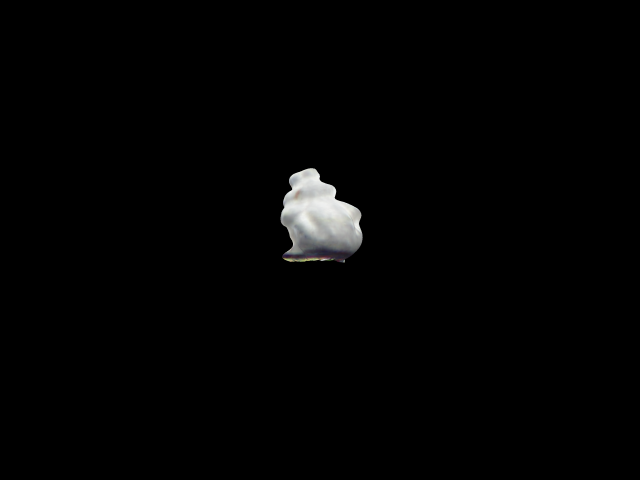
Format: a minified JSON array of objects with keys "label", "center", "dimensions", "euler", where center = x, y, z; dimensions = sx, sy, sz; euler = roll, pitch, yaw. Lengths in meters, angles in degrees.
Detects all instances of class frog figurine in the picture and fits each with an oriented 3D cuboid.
[{"label":"frog figurine","center":[0.003,-0.043,0.850],"dimensions":[0.137,0.160,0.122],"euler":[1,-6,-11]}]
